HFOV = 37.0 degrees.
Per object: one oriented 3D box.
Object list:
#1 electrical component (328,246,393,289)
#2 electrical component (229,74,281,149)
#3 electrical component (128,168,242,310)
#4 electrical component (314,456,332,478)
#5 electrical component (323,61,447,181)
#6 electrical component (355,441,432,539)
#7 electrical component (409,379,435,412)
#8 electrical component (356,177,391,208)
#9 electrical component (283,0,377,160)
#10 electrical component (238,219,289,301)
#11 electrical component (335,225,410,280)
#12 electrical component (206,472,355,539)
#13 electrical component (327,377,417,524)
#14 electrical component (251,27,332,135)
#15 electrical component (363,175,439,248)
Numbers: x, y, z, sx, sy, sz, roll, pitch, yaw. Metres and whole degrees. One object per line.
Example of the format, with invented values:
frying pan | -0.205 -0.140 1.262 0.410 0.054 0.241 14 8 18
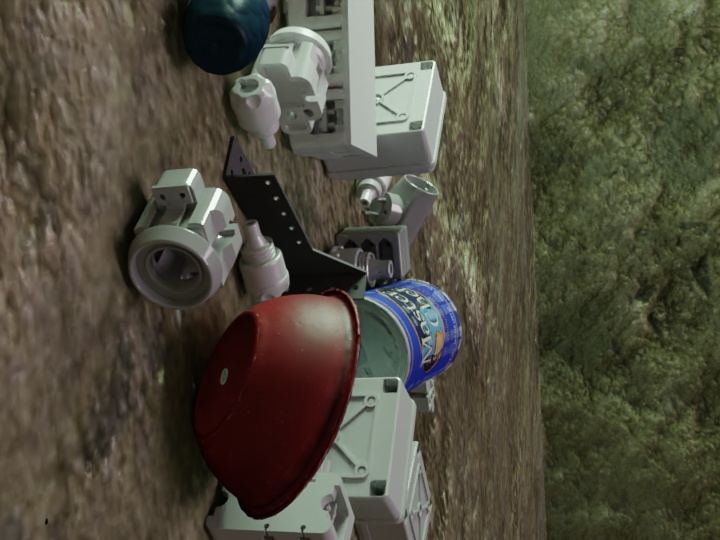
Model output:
electrical component | 0.000 0.000 1.032 0.048 0.062 0.048 -2 90 -75
electrical component | -0.077 -0.117 0.818 0.061 0.035 0.035 74 21 -50
electrical component | -0.107 -0.013 0.653 0.057 0.058 0.078 -76 158 -52
electrical component | -0.052 0.108 0.823 0.078 0.063 0.121 70 23 -52
electrical component | 0.022 -0.145 1.043 0.056 0.109 0.108 69 24 -45
electrical component | 0.038 0.256 1.152 0.108 0.056 0.108 -73 156 -49
electrical component | 0.053 0.132 1.223 0.048 0.055 0.066 -62 147 -61
electrical component | 0.012 -0.088 1.138 0.061 0.035 0.035 -69 153 -48
electrical component | -0.027 -0.178 0.953 0.089 0.062 0.150 4 84 -75
electrical component | -0.075 -0.009 0.811 0.035 0.035 0.061 -69 150 -55
electrical component | 0.018 -0.022 1.094 0.077 0.066 0.047 -43 130 -70
electrical component | -0.054 0.179 0.760 0.050 0.089 0.055 -75 158 -45
electrical component | -0.016 0.146 0.871 0.056 0.109 0.108 64 28 -51
electrical component | -0.054 -0.157 0.862 0.078 0.058 0.057 68 28 -50
electrical component | 0.038 -0.065 1.188 0.079 0.043 0.077 10 117 -40
